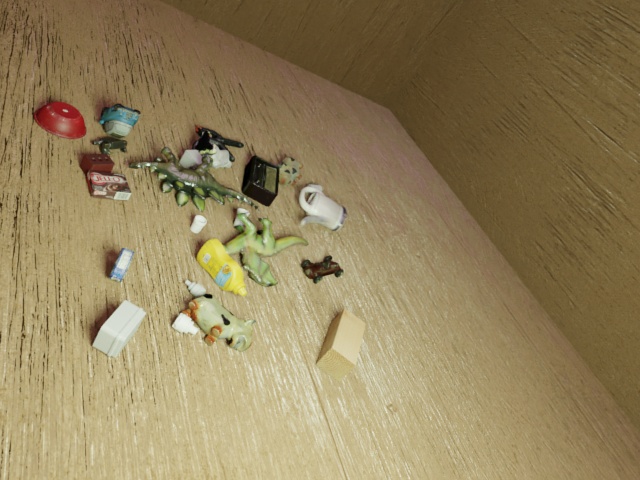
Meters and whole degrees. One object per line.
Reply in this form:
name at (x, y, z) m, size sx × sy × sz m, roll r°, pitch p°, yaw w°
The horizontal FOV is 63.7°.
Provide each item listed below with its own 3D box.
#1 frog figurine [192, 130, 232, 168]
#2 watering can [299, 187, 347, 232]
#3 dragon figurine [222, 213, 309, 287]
frog figurine at (-0.423, -0.329, 2.009) m, size 0.139 × 0.123 × 0.156 m, roll 43°, pitch -8°, yaw 26°
watering can at (0.006, -0.107, 2.128) m, size 0.223 × 0.102 × 0.355 m, roll 30°, pitch 28°, yaw -15°
dragon figurine at (-0.192, 0.050, 1.725) m, size 0.408 × 0.120 × 0.248 m, roll 16°, pitch 52°, yaw -31°
